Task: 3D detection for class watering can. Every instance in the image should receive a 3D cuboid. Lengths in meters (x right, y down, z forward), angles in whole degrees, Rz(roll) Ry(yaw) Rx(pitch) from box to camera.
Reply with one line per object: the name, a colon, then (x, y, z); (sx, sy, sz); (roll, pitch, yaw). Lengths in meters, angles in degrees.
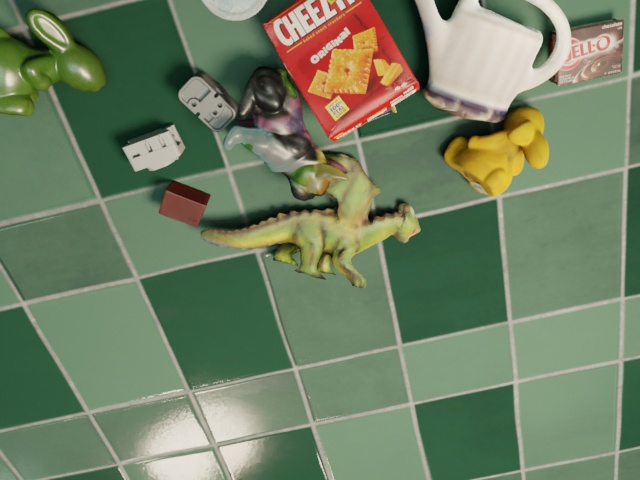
watering can: (0.232, -0.318, 0.837); (0.347, 0.106, 0.220); (15, 116, -10)

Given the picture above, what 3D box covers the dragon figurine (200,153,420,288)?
dragon figurine: (0.003, -0.049, 0.980); (0.409, 0.123, 0.241); (17, 97, -13)
